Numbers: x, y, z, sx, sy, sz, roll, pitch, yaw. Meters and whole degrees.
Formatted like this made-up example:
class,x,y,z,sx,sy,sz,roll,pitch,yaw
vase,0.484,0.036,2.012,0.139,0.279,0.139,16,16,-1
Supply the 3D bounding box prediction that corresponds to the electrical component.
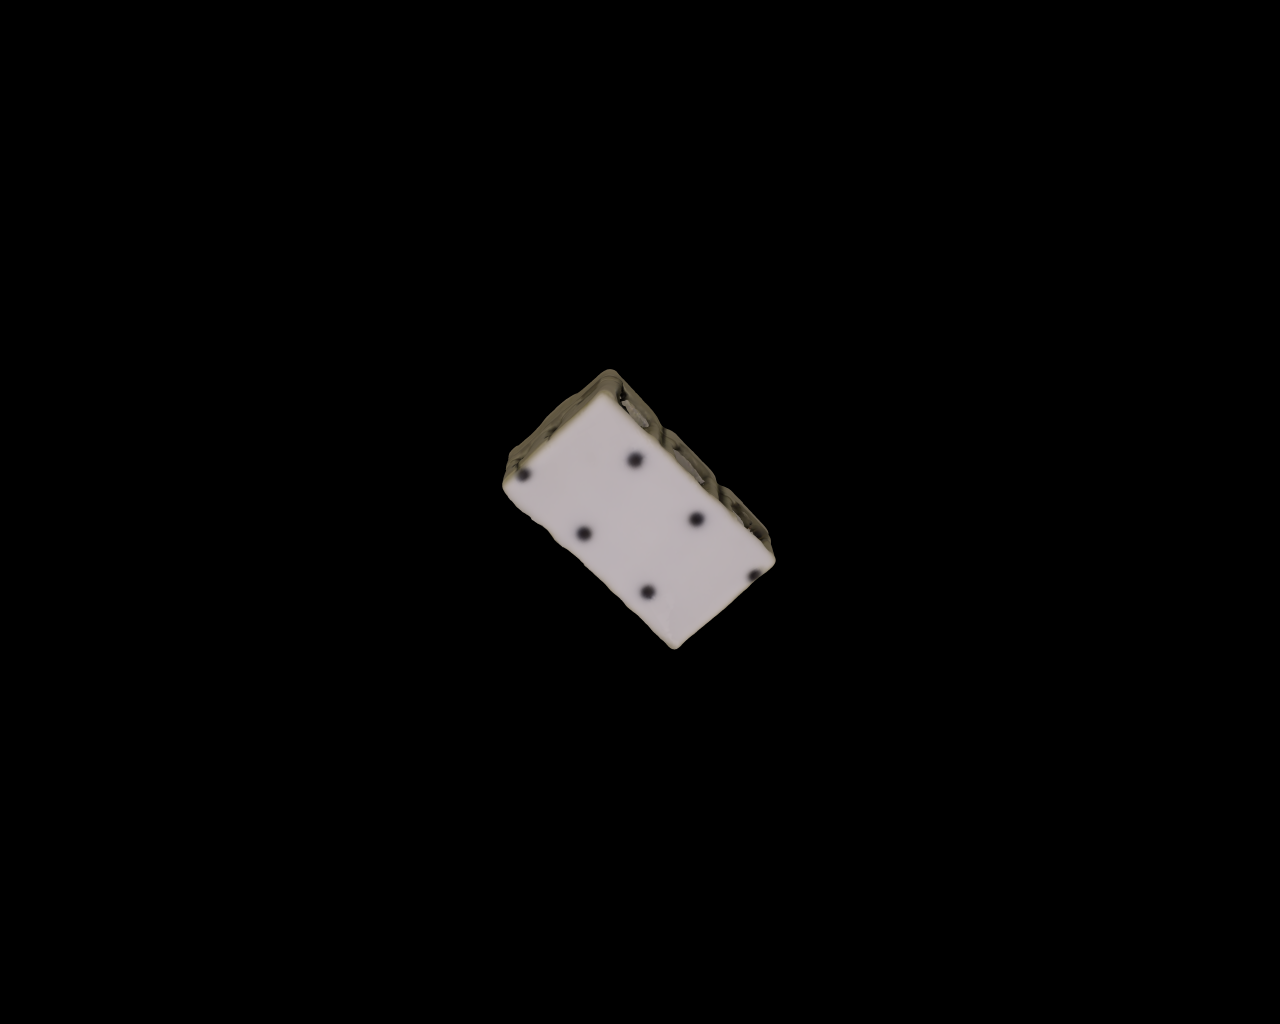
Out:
class,x,y,z,sx,sy,sz,roll,pitch,yaw
electrical component,0.001,-0.003,0.650,0.089,0.150,0.062,-41,15,14
